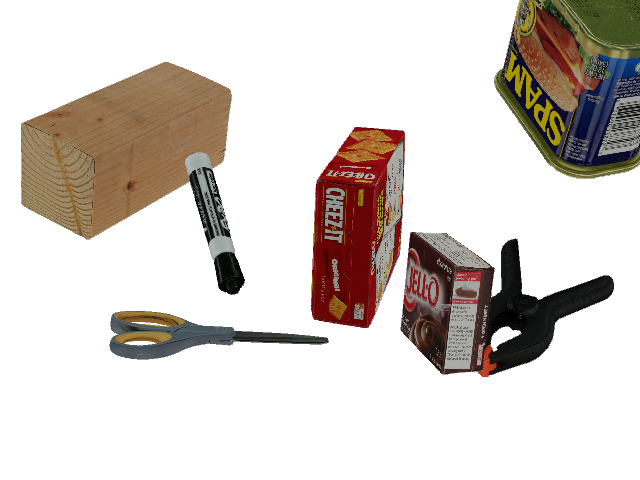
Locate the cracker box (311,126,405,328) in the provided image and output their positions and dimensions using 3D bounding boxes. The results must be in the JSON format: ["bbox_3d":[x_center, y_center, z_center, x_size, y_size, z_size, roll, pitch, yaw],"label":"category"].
[{"bbox_3d":[0.045,-0.022,1.202,0.072,0.164,0.213,6,22,12],"label":"cracker box"}]

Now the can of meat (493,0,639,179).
[{"bbox_3d":[0.143,-0.099,0.582,0.057,0.084,0.102,-10,48,-15],"label":"can of meat"}]

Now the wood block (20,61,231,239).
[{"bbox_3d":[-0.186,-0.094,1.046,0.090,0.091,0.205,26,36,22],"label":"wood block"}]

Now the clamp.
[{"bbox_3d":[0.194,0.063,1.052,0.171,0.039,0.120,-36,44,-30],"label":"clamp"}]

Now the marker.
[{"bbox_3d":[-0.075,-0.013,0.762,0.020,0.121,0.020,-13,-34,-9],"label":"marker"}]

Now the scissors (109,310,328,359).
[{"bbox_3d":[-0.101,0.092,0.964,0.202,0.016,0.096,8,18,12],"label":"scissors"}]

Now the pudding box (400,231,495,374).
[{"bbox_3d":[0.101,0.048,0.873,0.039,0.090,0.114,0,14,-16],"label":"pudding box"}]
